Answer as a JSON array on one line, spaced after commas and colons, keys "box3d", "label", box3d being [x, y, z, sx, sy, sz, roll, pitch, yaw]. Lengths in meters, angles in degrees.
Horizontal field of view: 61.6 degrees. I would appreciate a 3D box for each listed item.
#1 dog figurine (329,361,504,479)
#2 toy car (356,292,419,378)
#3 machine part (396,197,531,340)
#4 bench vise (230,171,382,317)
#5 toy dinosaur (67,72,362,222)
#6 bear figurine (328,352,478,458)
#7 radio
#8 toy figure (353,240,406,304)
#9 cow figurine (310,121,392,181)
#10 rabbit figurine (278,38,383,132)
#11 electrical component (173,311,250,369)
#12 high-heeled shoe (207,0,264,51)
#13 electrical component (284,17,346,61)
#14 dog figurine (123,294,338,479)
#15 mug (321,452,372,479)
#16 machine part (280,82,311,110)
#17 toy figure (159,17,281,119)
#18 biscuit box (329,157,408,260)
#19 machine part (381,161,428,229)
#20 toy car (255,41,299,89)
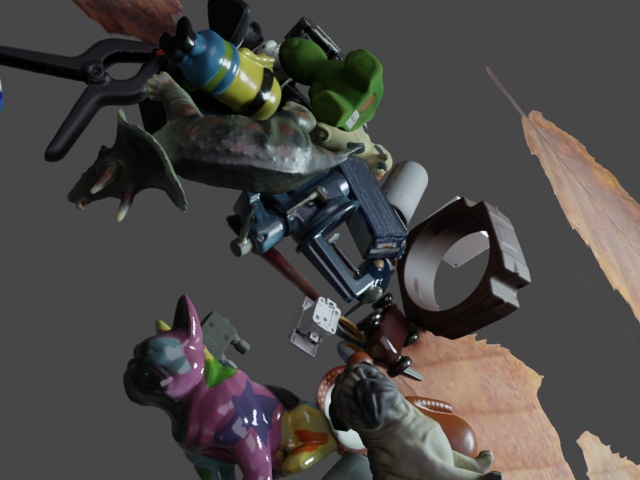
[{"box3d": [0.073, 0.246, 0.580, 0.191, 0.121, 0.172, 30, 79, 12], "label": "dog figurine"}, {"box3d": [0.100, 0.137, 0.797, 0.089, 0.053, 0.202, 53, 14, 3], "label": "toy car"}, {"box3d": [0.231, 0.048, 0.891, 0.087, 0.201, 0.201, 27, 42, -34], "label": "machine part"}, {"box3d": [-0.007, 0.003, 0.779, 0.240, 0.129, 0.223, 51, 44, 5], "label": "bench vise"}, {"box3d": [-0.096, -0.106, 0.669, 0.405, 0.131, 0.192, -1, 41, -20], "label": "toy dinosaur"}, {"box3d": [0.093, 0.243, 0.683, 0.196, 0.131, 0.120, 26, 43, -2], "label": "bear figurine"}, {"box3d": [-0.160, -0.206, 0.824, 0.229, 0.073, 0.131, -2, 63, -45], "label": "radio"}, {"box3d": [0.099, 0.043, 0.883, 0.058, 0.064, 0.154, 48, 39, -8], "label": "toy figure"}, {"box3d": [0.058, -0.177, 0.992, 0.195, 0.085, 0.127, 27, 40, -29], "label": "cow figurine"}, {"box3d": [0.016, -0.262, 0.853, 0.170, 0.121, 0.159, 41, 16, 13], "label": "rabbit figurine"}, {"box3d": [-0.131, 0.118, 0.650, 0.094, 0.021, 0.063, 42, 41, -10], "label": "electrical component"}, {"box3d": [-0.115, -0.338, 0.864, 0.145, 0.249, 0.086, -17, 107, -27], "label": "high-heeled shoe"}, {"box3d": [-0.008, -0.384, 1.075, 0.115, 0.058, 0.134, 44, 21, -5], "label": "electrical component"}, {"box3d": [-0.100, 0.164, 0.575, 0.191, 0.108, 0.219, -15, 74, -44], "label": "dog figurine"}, {"box3d": [0.026, 0.320, 0.614, 0.107, 0.081, 0.109, -25, 95, -40], "label": "mug"}, {"box3d": [-0.038, -0.193, 0.843, 0.084, 0.039, 0.139, 46, 31, -30], "label": "machine part"}, {"box3d": [-0.131, -0.225, 0.738, 0.180, 0.082, 0.089, 18, 71, -51], "label": "toy figure"}, {"box3d": [0.072, -0.058, 0.888, 0.063, 0.059, 0.203, -2, 45, -22], "label": "biscuit box"}, {"box3d": [0.148, -0.079, 1.009, 0.079, 0.079, 0.243, 44, 40, -9], "label": "machine part"}, {"box3d": [-0.065, -0.321, 0.976, 0.073, 0.056, 0.202, 46, 21, -6], "label": "toy car"}]
